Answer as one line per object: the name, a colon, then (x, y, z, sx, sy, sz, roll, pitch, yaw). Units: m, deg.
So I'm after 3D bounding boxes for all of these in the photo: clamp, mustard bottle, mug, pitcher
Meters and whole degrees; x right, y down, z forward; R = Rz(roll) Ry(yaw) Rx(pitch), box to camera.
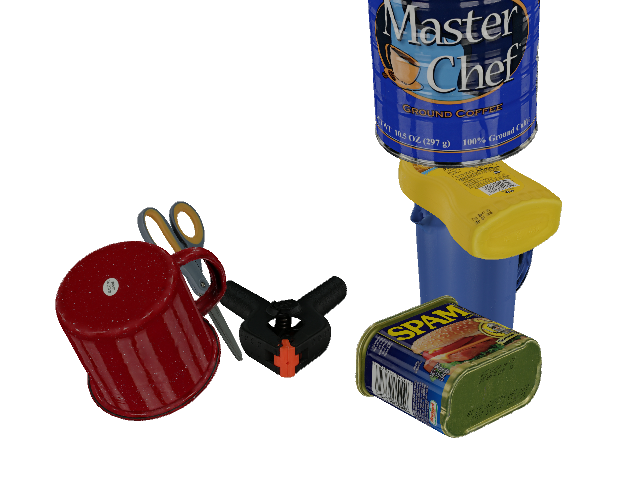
clamp: (-0.042, 0.070, 0.946, 0.120, 0.039, 0.171, -5, 17, 7)
mustard bottle: (0.127, -0.055, 0.983, 0.096, 0.058, 0.192, -18, 38, -21)
mug: (-0.110, 0.048, 0.691, 0.117, 0.081, 0.093, -36, 48, -19)
pitcher: (0.191, 0.045, 1.323, 0.149, 0.243, 0.145, 1, 21, 10)

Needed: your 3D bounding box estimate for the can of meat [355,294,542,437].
can of meat: (0.089, 0.086, 0.732, 0.101, 0.057, 0.084, -17, 28, -37)

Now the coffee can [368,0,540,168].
coffee can: (0.079, -0.129, 0.635, 0.103, 0.140, 0.103, -4, 34, 3)

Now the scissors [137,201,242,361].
scissors: (-0.134, 0.036, 1.232, 0.016, 0.201, 0.096, -28, 16, 39)
